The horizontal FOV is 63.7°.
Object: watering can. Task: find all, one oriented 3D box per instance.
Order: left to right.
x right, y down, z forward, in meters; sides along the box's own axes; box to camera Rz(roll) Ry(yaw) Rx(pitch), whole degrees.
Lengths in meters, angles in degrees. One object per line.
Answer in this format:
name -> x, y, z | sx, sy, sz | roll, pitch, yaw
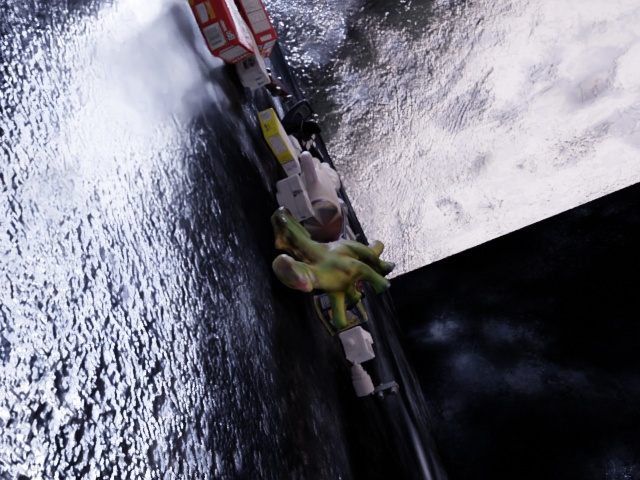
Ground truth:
watering can -> 0.004, -0.069, 1.366 | 0.230, 0.104, 0.339 | -103, 178, -46

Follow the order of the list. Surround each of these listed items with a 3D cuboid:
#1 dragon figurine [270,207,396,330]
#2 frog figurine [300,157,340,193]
dragon figurine -> 0.014, 0.016, 0.983 | 0.242, 0.120, 0.417 | 43, 22, -5
frog figurine -> -0.001, -0.211, 1.656 | 0.140, 0.122, 0.156 | -67, 149, -53
